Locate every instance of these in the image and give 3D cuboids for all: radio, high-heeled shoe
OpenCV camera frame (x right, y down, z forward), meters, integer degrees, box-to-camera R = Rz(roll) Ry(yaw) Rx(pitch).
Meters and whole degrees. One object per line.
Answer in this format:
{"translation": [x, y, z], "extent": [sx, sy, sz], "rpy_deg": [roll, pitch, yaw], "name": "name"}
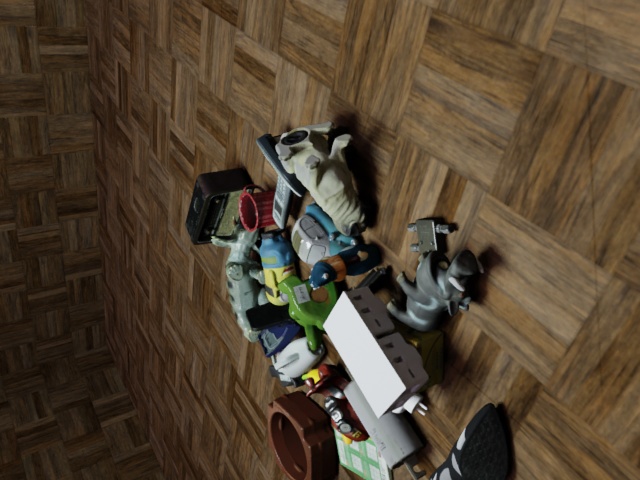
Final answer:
{"translation": [-0.270, -0.083, 1.414], "extent": [0.073, 0.131, 0.229], "rpy_deg": [60, 144, 27], "name": "radio"}
{"translation": [0.237, 0.361, 0.892], "extent": [0.145, 0.086, 0.248], "rpy_deg": [-116, 39, -79], "name": "high-heeled shoe"}

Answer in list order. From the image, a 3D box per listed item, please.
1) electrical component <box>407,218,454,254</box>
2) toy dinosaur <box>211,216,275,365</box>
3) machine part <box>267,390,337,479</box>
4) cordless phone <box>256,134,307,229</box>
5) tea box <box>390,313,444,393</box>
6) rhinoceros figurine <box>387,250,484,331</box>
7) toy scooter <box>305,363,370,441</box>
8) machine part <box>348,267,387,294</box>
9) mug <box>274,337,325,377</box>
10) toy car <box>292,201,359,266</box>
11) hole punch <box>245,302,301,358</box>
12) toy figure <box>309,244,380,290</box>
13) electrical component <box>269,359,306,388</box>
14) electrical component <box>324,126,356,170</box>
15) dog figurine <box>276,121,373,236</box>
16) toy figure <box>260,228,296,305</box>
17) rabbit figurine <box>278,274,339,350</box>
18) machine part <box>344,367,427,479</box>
{"translation": [0.179, -0.004, 0.865], "extent": [0.094, 0.021, 0.063], "rpy_deg": [2, 103, 55], "name": "electrical component"}
{"translation": [-0.189, 0.125, 1.390], "extent": [0.192, 0.131, 0.404], "rpy_deg": [-138, 40, -60], "name": "toy dinosaur"}
{"translation": [-0.045, 0.491, 1.321], "extent": [0.202, 0.087, 0.200], "rpy_deg": [26, 122, 52], "name": "machine part"}
{"translation": [-0.088, -0.126, 1.173], "extent": [0.147, 0.089, 0.184], "rpy_deg": [54, 145, 31], "name": "cordless phone"}
{"translation": [0.135, 0.188, 0.956], "extent": [0.170, 0.068, 0.098], "rpy_deg": [20, 117, 51], "name": "tea box"}
{"translation": [0.178, 0.079, 0.834], "extent": [0.112, 0.073, 0.190], "rpy_deg": [45, 143, 19], "name": "rhinoceros figurine"}
{"translation": [0.032, 0.328, 1.100], "extent": [0.075, 0.135, 0.184], "rpy_deg": [-44, 55, 13], "name": "toy scooter"}
{"translation": [0.078, 0.099, 1.016], "extent": [0.039, 0.084, 0.139], "rpy_deg": [37, 154, 0], "name": "machine part"}
{"translation": [-0.048, 0.262, 1.233], "extent": [0.107, 0.109, 0.081], "rpy_deg": [-41, 64, 41], "name": "mug"}
{"translation": [-0.002, -0.003, 1.066], "extent": [0.162, 0.103, 0.109], "rpy_deg": [50, 138, 32], "name": "toy car"}
{"translation": [-0.104, 0.204, 1.269], "extent": [0.142, 0.116, 0.092], "rpy_deg": [-136, 28, -68], "name": "hole punch"}
{"translation": [0.039, 0.047, 0.972], "extent": [0.058, 0.154, 0.064], "rpy_deg": [44, 136, 36], "name": "toy figure"}
{"translation": [-0.079, 0.328, 1.348], "extent": [0.119, 0.048, 0.074], "rpy_deg": [-23, 81, 57], "name": "electrical component"}
{"translation": [0.025, -0.164, 1.019], "extent": [0.078, 0.045, 0.102], "rpy_deg": [57, 142, 30], "name": "electrical component"}
{"translation": [0.007, -0.103, 0.985], "extent": [0.173, 0.121, 0.190], "rpy_deg": [48, 164, 49], "name": "dog figurine"}
{"translation": [-0.096, 0.063, 1.252], "extent": [0.089, 0.082, 0.180], "rpy_deg": [8, 112, 67], "name": "toy figure"}
{"translation": [-0.010, 0.145, 1.151], "extent": [0.159, 0.121, 0.170], "rpy_deg": [61, 162, 12], "name": "rabbit figurine"}
{"translation": [0.119, 0.341, 1.025], "extent": [0.243, 0.079, 0.079], "rpy_deg": [57, 142, 29], "name": "machine part"}
